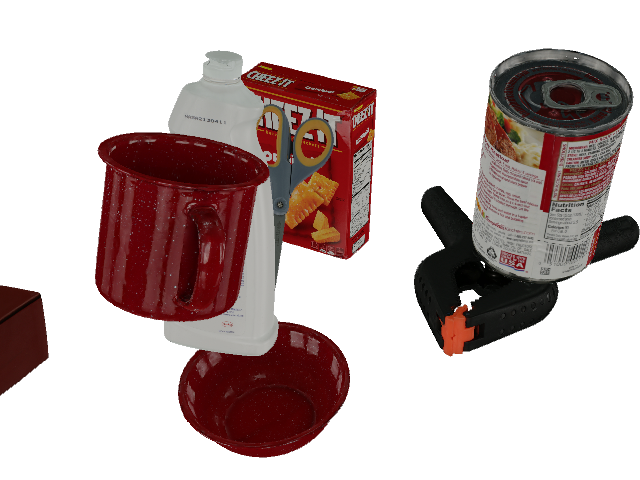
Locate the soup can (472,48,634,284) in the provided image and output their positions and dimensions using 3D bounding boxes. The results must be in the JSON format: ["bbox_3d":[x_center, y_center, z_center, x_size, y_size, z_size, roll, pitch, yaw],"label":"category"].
[{"bbox_3d":[0.115,-0.036,0.542,0.068,0.102,0.068,0,43,0],"label":"soup can"}]

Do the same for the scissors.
[{"bbox_3d":[-0.024,-0.046,1.108,0.096,0.202,0.016,-8,-8,-9],"label":"scissors"}]

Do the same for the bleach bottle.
[{"bbox_3d":[-0.079,-0.030,0.889,0.102,0.251,0.068,8,24,5],"label":"bleach bottle"}]

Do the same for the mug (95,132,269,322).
[{"bbox_3d":[-0.075,-0.003,0.579,0.093,0.081,0.117,0,22,-26],"label":"mug"}]

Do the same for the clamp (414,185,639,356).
[{"bbox_3d":[0.114,0.015,0.741,0.165,0.036,0.209,13,29,28],"label":"clamp"}]

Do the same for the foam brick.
[{"bbox_3d":[-0.229,0.070,0.717,0.053,0.051,0.078,9,28,24],"label":"foam brick"}]

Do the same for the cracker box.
[{"bbox_3d":[-0.021,-0.096,1.324,0.164,0.214,0.072,17,36,23],"label":"cracker box"}]

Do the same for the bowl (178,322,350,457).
[{"bbox_3d":[-0.050,0.150,1.008,0.162,0.055,0.162,-4,38,3],"label":"bowl"}]
